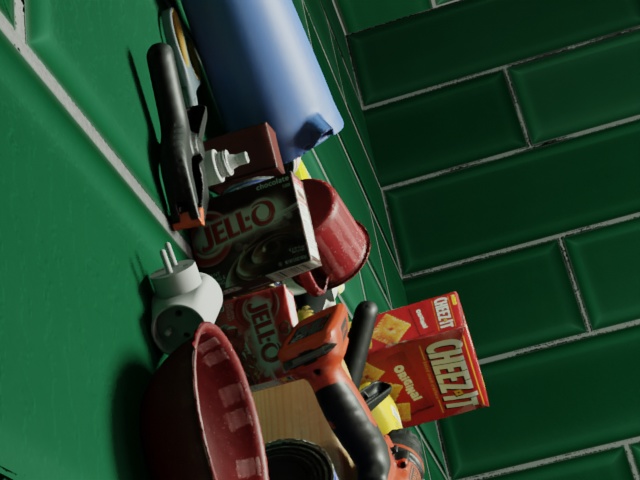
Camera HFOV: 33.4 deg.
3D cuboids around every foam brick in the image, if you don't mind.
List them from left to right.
[{"bbox_3d":[-0.082,-0.085,1.135,0.053,0.078,0.051,40,34,-78],"label":"foam brick"}]

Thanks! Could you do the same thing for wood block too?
[{"bbox_3d":[-0.014,0.194,1.023,0.206,0.091,0.090,-95,167,-50],"label":"wood block"}]

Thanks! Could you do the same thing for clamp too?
[{"bbox_3d":[-0.124,-0.084,0.986,0.120,0.039,0.171,42,39,-67],"label":"clamp"},{"bbox_3d":[0.025,0.179,1.168,0.209,0.036,0.164,-55,147,-41],"label":"clamp"}]

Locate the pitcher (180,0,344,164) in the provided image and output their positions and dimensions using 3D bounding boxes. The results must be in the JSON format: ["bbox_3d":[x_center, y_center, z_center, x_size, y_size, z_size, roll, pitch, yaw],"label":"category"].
[{"bbox_3d":[-0.080,-0.212,1.195,0.145,0.149,0.243,-75,147,-62],"label":"pitcher"}]

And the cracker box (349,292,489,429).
[{"bbox_3d":[0.093,0.170,1.359,0.072,0.214,0.164,-97,169,-48],"label":"cracker box"}]

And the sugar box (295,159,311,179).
[{"bbox_3d":[-0.031,-0.067,1.530,0.176,0.048,0.093,47,26,-75],"label":"sugar box"}]

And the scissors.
[{"bbox_3d":[-0.132,-0.145,1.123,0.096,0.016,0.202,30,45,-79],"label":"scissors"}]

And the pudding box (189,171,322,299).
[{"bbox_3d":[-0.062,-0.002,0.986,0.039,0.113,0.090,41,33,-67],"label":"pudding box"}]

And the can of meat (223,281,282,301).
[{"bbox_3d":[-0.074,0.024,1.060,0.102,0.057,0.084,53,20,-70],"label":"can of meat"}]

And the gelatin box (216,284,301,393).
[{"bbox_3d":[-0.055,0.093,0.991,0.030,0.073,0.089,54,23,-65],"label":"gelatin box"}]

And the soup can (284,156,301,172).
[{"bbox_3d":[-0.061,-0.101,1.341,0.102,0.068,0.068,-72,145,-77],"label":"soup can"}]

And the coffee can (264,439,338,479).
[{"bbox_3d":[-0.017,0.246,0.858,0.103,0.103,0.140,-92,165,-57],"label":"coffee can"}]

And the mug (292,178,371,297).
[{"bbox_3d":[-0.007,0.001,1.073,0.081,0.093,0.117,56,32,-47],"label":"mug"}]

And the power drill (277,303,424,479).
[{"bbox_3d":[0.037,0.153,0.950,0.187,0.057,0.184,62,11,-5],"label":"power drill"}]

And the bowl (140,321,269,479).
[{"bbox_3d":[-0.085,0.142,0.759,0.162,0.055,0.162,-16,90,-82],"label":"bowl"}]

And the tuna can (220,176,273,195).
[{"bbox_3d":[-0.063,-0.034,1.137,0.086,0.086,0.034,56,22,-65],"label":"tuna can"}]

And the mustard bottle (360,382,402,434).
[{"bbox_3d":[0.086,0.263,1.260,0.096,0.058,0.192,61,4,-38],"label":"mustard bottle"}]
